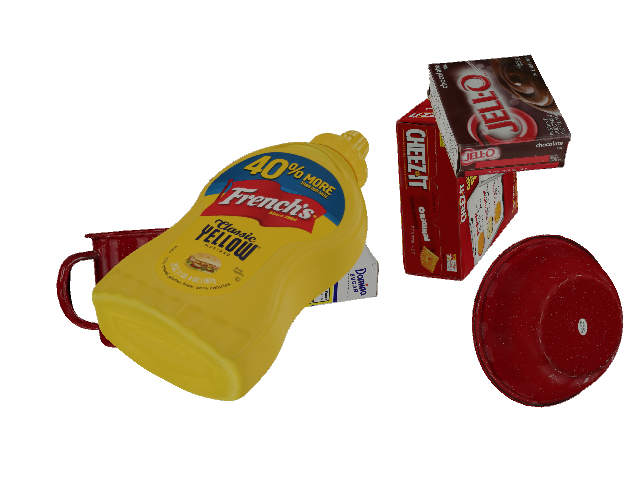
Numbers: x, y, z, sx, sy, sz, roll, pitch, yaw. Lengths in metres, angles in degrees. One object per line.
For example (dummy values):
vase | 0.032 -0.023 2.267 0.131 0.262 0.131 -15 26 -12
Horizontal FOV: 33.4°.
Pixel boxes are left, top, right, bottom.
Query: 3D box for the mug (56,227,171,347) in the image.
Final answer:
mug | -0.131 0.034 0.765 0.117 0.081 0.093 -4 0 -33

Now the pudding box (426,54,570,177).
pudding box | 0.141 -0.102 0.866 0.090 0.039 0.113 -6 43 -6

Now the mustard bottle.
mustard bottle | -0.029 -0.002 0.589 0.096 0.058 0.191 22 49 26

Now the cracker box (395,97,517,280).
cracker box | 0.147 -0.074 1.124 0.072 0.164 0.213 4 22 25

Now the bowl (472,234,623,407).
bowl | 0.220 0.076 0.971 0.161 0.162 0.055 0 2 -24

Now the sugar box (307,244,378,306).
sugar box | -0.043 0.026 1.000 0.176 0.048 0.093 -10 32 -15
